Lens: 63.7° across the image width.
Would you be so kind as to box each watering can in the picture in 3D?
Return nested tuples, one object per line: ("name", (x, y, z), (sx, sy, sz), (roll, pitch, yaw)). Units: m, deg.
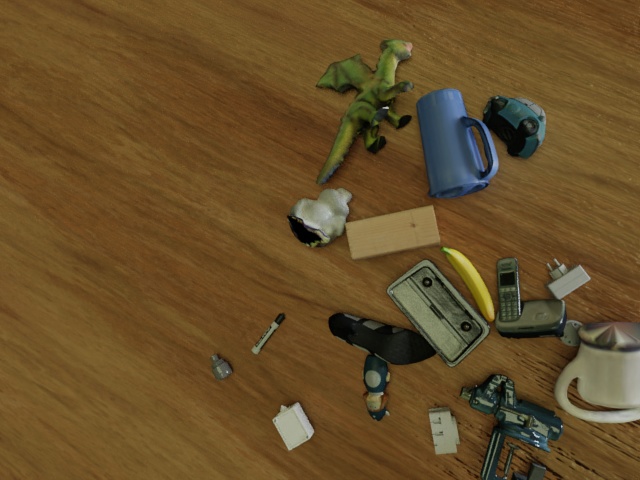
("watering can", (0.668, 0.276, 1.080), (0.347, 0.105, 0.222), (-5, 103, 3))

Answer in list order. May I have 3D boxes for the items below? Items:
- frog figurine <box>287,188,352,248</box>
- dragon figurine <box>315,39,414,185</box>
("frog figurine", (0.004, -0.064, 1.268), (0.138, 0.120, 0.162), (23, 54, 20))
("dragon figurine", (0.086, -0.346, 1.285), (0.409, 0.120, 0.246), (-40, 62, 3))
